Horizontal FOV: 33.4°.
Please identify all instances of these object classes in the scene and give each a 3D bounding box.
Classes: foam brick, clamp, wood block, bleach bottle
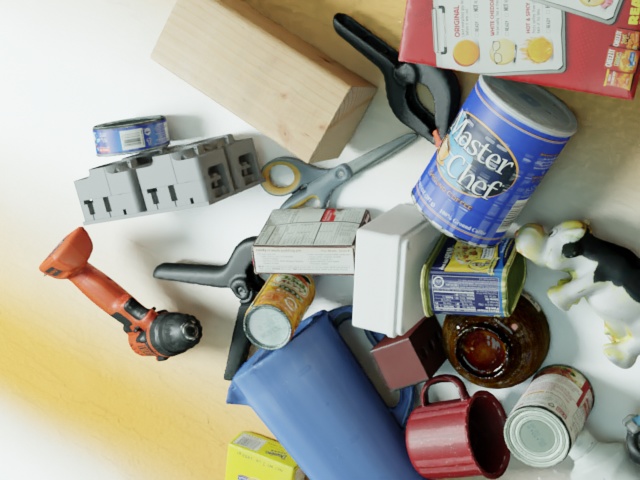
[{"bbox_3d":[0.098,0.119,1.134,0.051,0.078,0.053,-24,97,31],"label":"foam brick"},{"bbox_3d":[0.096,-0.177,1.053,0.120,0.039,0.171,-29,97,48],"label":"clamp"},{"bbox_3d":[-0.058,-0.173,1.100,0.206,0.090,0.090,34,108,14],"label":"wood block"},{"bbox_3d":[-0.093,0.049,1.232,0.164,0.036,0.210,49,120,3],"label":"clamp"},{"bbox_3d":[0.346,0.289,1.072,0.251,0.068,0.103,48,125,8],"label":"bleach bottle"}]

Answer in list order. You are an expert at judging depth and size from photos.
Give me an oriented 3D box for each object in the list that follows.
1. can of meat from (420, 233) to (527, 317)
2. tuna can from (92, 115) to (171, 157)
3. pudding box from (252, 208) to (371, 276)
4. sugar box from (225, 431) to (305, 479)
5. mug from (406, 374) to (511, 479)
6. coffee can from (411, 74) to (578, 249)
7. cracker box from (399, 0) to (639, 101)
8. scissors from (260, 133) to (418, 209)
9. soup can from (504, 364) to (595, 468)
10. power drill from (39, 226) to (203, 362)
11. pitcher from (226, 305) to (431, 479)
[{"bbox_3d":[0.154,0.035,1.060,0.084,0.102,0.057,1,116,22],"label":"can of meat"},{"bbox_3d":[-0.214,-0.119,1.211,0.086,0.086,0.034,-1,104,28],"label":"tuna can"},{"bbox_3d":[-0.007,0.001,1.127,0.114,0.090,0.039,-1,118,15],"label":"pudding box"},{"bbox_3d":[-0.073,0.330,1.315,0.093,0.048,0.176,16,113,22],"label":"sugar box"},{"bbox_3d":[0.141,0.200,1.134,0.082,0.093,0.117,-15,96,36],"label":"mug"},{"bbox_3d":[0.164,-0.078,1.017,0.103,0.102,0.140,36,120,12],"label":"coffee can"},{"bbox_3d":[0.190,-0.227,0.947,0.214,0.072,0.164,12,112,10],"label":"cracker box"},{"bbox_3d":[0.008,-0.083,1.148,0.096,0.016,0.202,49,122,5],"label":"scissors"},{"bbox_3d":[0.230,0.175,1.069,0.069,0.102,0.068,9,111,24],"label":"soup can"},{"bbox_3d":[-0.229,0.067,1.233,0.187,0.057,0.185,44,155,-13],"label":"power drill"},{"bbox_3d":[0.028,0.201,1.179,0.243,0.144,0.149,54,134,-2],"label":"pitcher"}]
